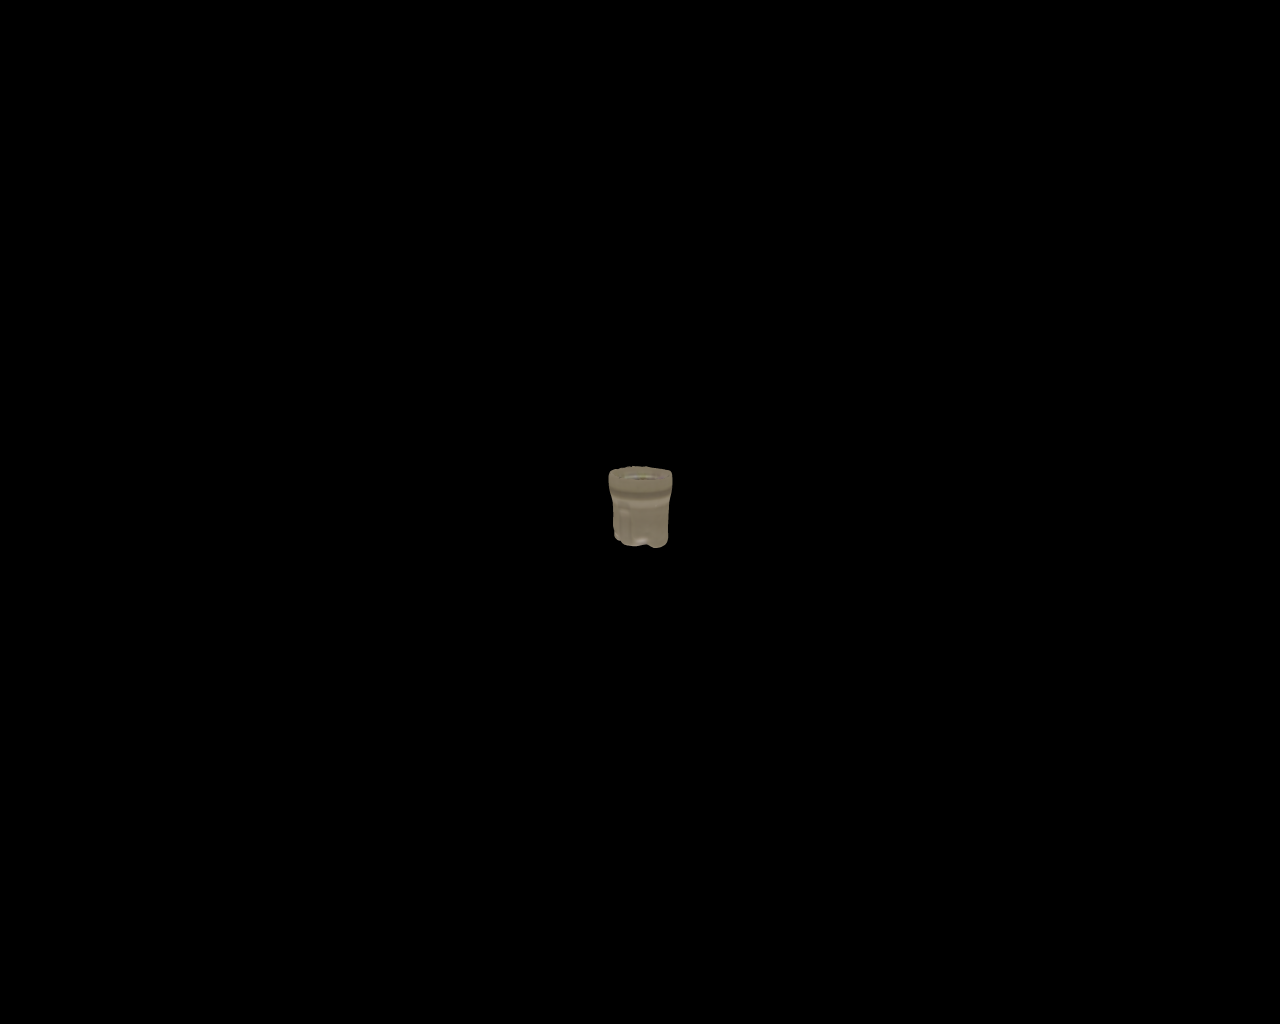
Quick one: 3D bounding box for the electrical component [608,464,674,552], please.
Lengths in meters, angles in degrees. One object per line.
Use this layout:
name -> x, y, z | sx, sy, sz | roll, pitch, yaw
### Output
electrical component -> 0.001, -0.003, 0.650 | 0.040, 0.046, 0.040 | 0, 15, 0
